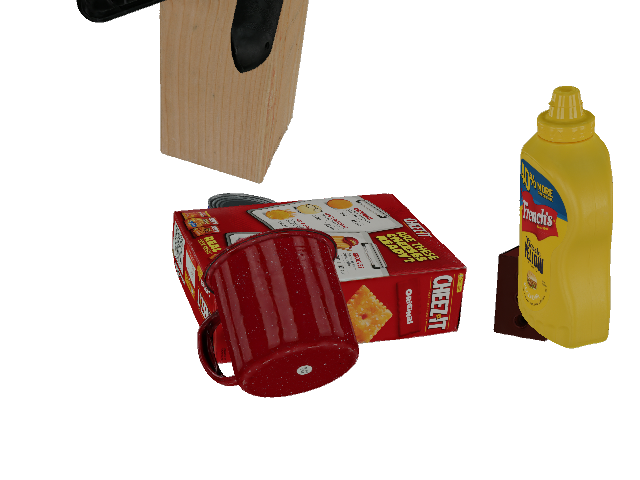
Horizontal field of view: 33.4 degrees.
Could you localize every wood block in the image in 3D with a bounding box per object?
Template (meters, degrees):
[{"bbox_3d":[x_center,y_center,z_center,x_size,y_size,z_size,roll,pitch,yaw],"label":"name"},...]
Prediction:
[{"bbox_3d":[-0.066,-0.152,0.813,0.091,0.090,0.206,18,-37,6],"label":"wood block"}]

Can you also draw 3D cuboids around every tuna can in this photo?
[{"bbox_3d":[-0.079,-0.021,1.132,0.086,0.034,0.086,9,20,-3],"label":"tuna can"}]

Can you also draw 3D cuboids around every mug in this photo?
[{"bbox_3d":[-0.033,0.055,0.699,0.117,0.081,0.093,-28,-30,21],"label":"mug"}]

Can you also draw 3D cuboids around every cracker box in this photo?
[{"bbox_3d":[-0.007,0.028,0.920,0.213,0.072,0.164,-5,27,-18],"label":"cracker box"}]

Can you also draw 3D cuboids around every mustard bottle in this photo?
[{"bbox_3d":[0.182,-0.022,0.798,0.058,0.192,0.096,-10,27,-10],"label":"mustard bottle"}]

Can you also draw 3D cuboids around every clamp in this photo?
[{"bbox_3d":[-0.030,-0.147,0.559,0.120,0.039,0.171,35,64,29],"label":"clamp"}]

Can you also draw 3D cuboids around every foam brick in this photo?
[{"bbox_3d":[0.197,0.049,0.999,0.053,0.078,0.051,8,15,30],"label":"foam brick"}]
